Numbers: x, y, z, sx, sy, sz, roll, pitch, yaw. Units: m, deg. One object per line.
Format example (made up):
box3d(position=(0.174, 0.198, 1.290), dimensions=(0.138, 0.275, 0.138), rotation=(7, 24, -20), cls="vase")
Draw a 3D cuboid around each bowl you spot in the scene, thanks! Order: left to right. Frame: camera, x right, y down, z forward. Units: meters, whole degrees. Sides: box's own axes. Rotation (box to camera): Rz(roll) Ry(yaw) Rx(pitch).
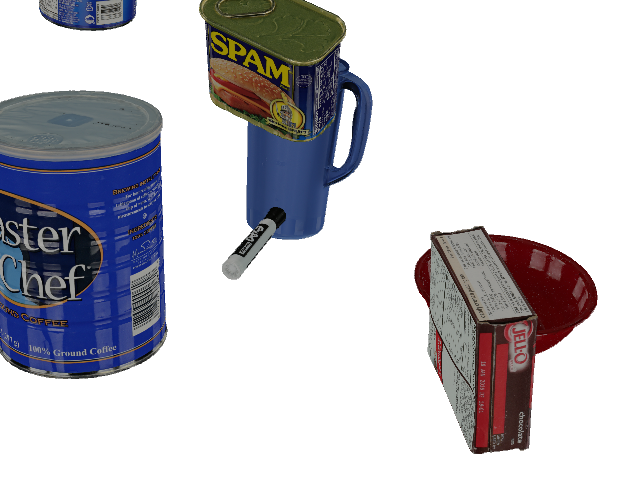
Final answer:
box3d(position=(0.162, 0.058, 0.958), dimensions=(0.162, 0.055, 0.162), rotation=(2, 32, -2), cls="bowl")

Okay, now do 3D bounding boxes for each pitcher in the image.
box3d(position=(-0.029, -0.127, 1.427), dimensions=(0.144, 0.243, 0.149), rotation=(-4, 24, -22), cls="pitcher")

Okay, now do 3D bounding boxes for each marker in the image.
box3d(position=(-0.060, 0.000, 0.998), dimensions=(0.020, 0.020, 0.121), rotation=(0, 27, 22), cls="marker")

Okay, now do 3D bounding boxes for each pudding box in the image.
box3d(position=(0.093, 0.056, 0.629), dimensions=(0.039, 0.090, 0.113), rotation=(-5, 28, -8), cls="pudding box")

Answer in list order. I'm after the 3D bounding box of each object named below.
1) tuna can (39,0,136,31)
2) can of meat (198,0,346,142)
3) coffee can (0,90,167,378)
box3d(position=(-0.204, -0.215, 0.936), dimensions=(0.086, 0.034, 0.086), rotation=(5, 33, -4), cls="tuna can")
box3d(position=(-0.035, -0.127, 0.762), dimensions=(0.102, 0.057, 0.084), rotation=(29, -34, 19), cls="can of meat")
box3d(position=(-0.142, -0.006, 0.623), dimensions=(0.103, 0.140, 0.103), rotation=(2, 25, -1), cls="coffee can")
